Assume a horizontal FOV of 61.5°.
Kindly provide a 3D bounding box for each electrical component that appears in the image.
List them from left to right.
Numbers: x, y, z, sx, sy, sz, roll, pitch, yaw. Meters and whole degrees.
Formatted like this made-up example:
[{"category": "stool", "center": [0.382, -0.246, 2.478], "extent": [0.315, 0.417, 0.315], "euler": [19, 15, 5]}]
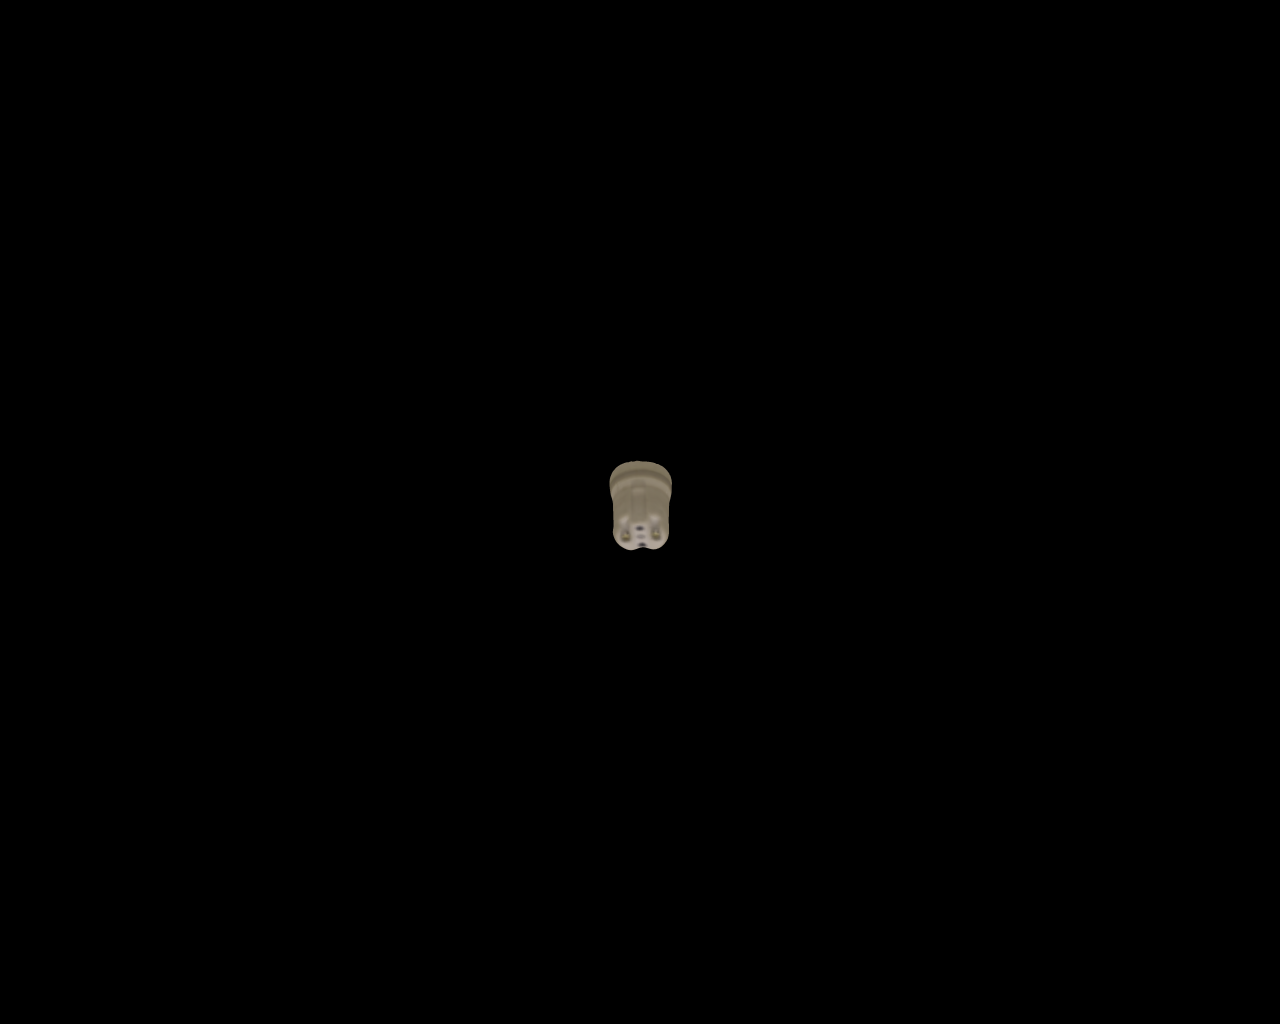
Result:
[{"category": "electrical component", "center": [0.001, -0.003, 0.650], "extent": [0.040, 0.046, 0.040], "euler": [0, -35, 0]}]
